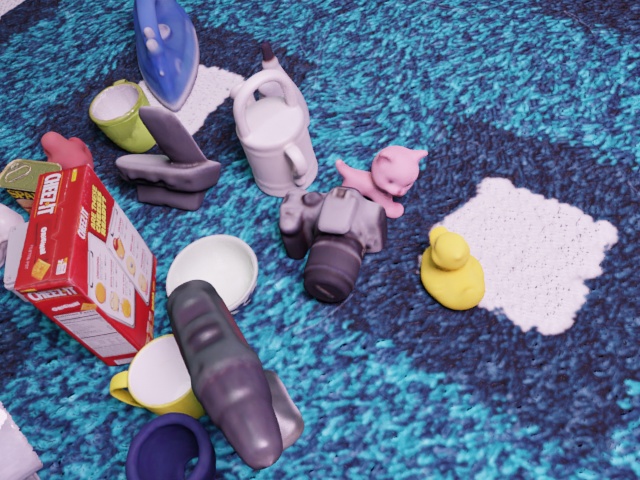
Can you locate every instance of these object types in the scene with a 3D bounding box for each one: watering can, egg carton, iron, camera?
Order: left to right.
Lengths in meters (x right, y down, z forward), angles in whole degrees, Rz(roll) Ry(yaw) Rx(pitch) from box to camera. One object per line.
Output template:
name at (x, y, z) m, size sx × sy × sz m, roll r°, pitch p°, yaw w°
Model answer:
egg carton at (-0.533, -0.018, 0.888) m, size 0.150 × 0.069 × 0.107 m, roll 20°, pitch 62°, yaw 23°
iron at (-0.292, -0.366, 1.033) m, size 0.118 × 0.142 × 0.258 m, roll -17°, pitch 55°, yaw 0°
watering can at (-0.074, -0.162, 0.820) m, size 0.172 × 0.194 × 0.101 m, roll 27°, pitch 65°, yaw 26°
camera at (0.007, 0.003, 0.751) m, size 0.143 × 0.101 × 0.137 m, roll 8°, pitch 58°, yaw 16°

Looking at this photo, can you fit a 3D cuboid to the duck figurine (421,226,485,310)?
duck figurine at (0.165, 0.029, 0.711) m, size 0.077 × 0.086 × 0.104 m, roll -22°, pitch 55°, yaw -4°

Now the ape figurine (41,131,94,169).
ape figurine at (-0.419, -0.142, 0.936) m, size 0.076 × 0.092 × 0.078 m, roll 36°, pitch 69°, yaw 29°

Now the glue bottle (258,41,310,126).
glue bottle at (-0.065, -0.230, 0.878) m, size 0.078 × 0.173 × 0.037 m, roll -30°, pitch 56°, yaw -10°

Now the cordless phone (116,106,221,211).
cordless phone at (-0.239, -0.135, 0.840) m, size 0.147 × 0.185 × 0.094 m, roll 5°, pitch 58°, yaw 15°

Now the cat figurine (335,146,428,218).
cat figurine at (0.082, -0.091, 0.789) m, size 0.127 × 0.118 × 0.067 m, roll 5°, pitch 58°, yaw 15°

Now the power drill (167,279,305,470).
power drill at (-0.081, 0.155, 0.599) m, size 0.076 × 0.209 × 0.229 m, roll -31°, pitch 56°, yaw -10°

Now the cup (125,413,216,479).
cup at (-0.150, 0.256, 0.613) m, size 0.091 × 0.095 × 0.118 m, roll 0°, pitch 56°, yaw 11°

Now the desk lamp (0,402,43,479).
desk lamp at (-0.365, 0.256, 0.582) m, size 0.117 × 0.214 × 0.203 m, roll 36°, pitch 69°, yaw 29°
